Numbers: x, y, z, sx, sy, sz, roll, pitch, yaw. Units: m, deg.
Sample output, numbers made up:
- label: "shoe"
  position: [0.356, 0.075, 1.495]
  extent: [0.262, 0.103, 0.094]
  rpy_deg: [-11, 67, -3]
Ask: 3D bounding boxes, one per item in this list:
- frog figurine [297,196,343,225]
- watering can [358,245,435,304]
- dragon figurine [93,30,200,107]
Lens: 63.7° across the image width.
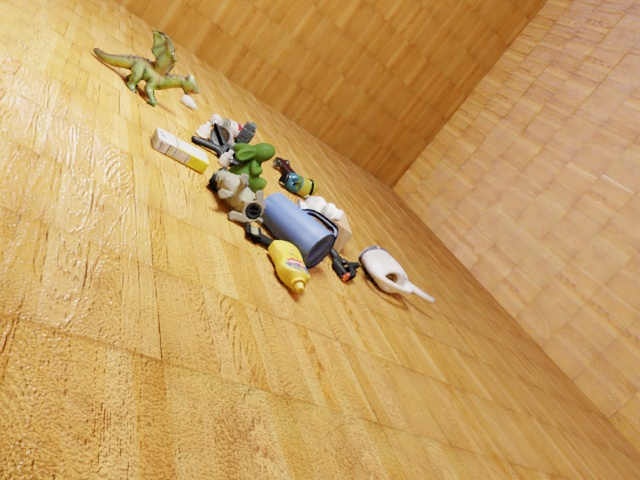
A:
- label: "frog figurine"
  position: [0.006, -0.092, 1.834]
  extent: [0.120, 0.159, 0.140]
  rpy_deg: [71, 16, -59]
- label: "watering can"
  position: [0.273, 0.135, 1.902]
  extent: [0.344, 0.103, 0.229]
  rpy_deg: [26, 19, -39]
- label: "dragon figurine"
  position: [-0.617, -0.644, 1.869]
  extent: [0.409, 0.240, 0.124]
  rpy_deg: [39, 19, -4]
